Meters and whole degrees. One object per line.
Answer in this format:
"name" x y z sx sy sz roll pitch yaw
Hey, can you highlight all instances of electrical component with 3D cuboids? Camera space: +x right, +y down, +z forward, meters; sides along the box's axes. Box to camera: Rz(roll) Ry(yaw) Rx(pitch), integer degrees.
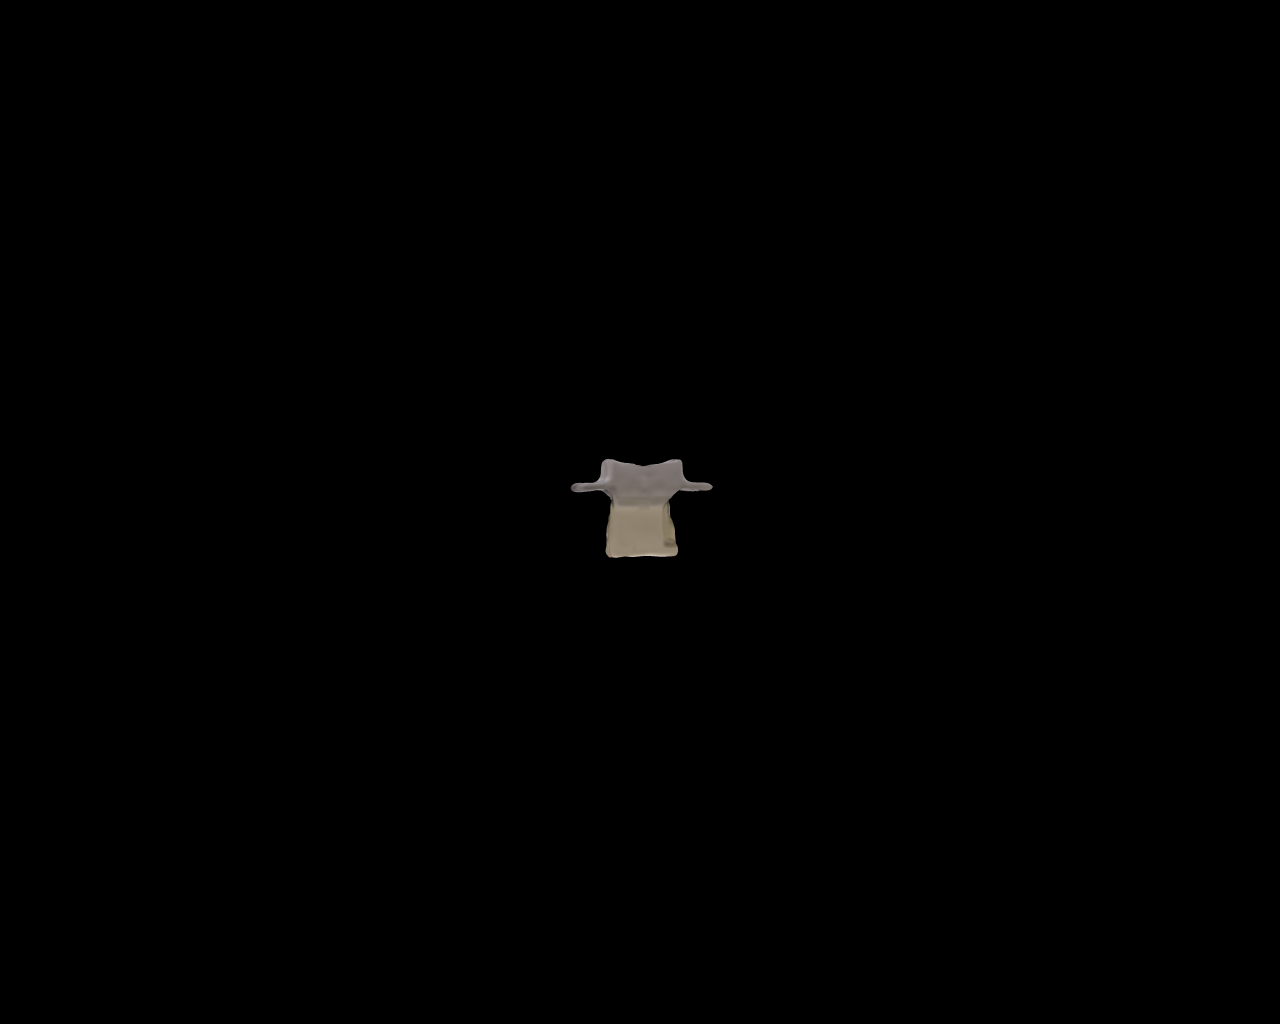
"electrical component" 0.001 -0.003 0.650 0.081 0.063 0.042 0 0 -9
